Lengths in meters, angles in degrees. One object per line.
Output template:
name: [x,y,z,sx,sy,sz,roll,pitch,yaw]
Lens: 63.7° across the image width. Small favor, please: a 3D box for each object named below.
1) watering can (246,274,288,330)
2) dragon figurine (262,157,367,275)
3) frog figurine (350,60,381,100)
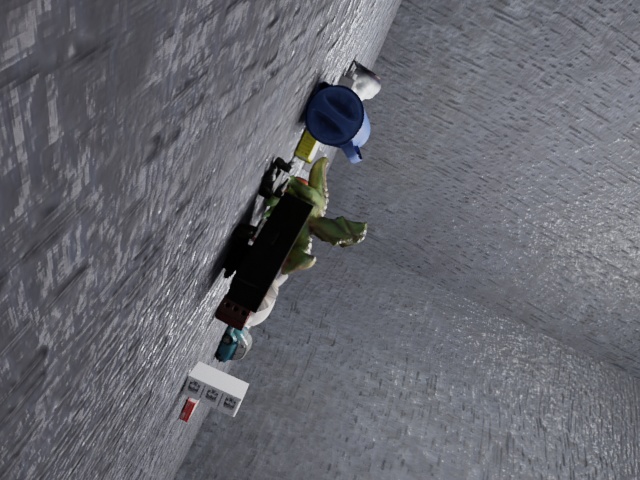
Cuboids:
watering can: [-0.208,0.208,1.935,0.355,0.104,0.219,-54,174,-36]
dragon figurine: [0.004,-0.064,1.267,0.418,0.244,0.119,-48,168,-42]
frog figurine: [0.130,-0.518,1.784,0.137,0.124,0.157,6,123,-55]
